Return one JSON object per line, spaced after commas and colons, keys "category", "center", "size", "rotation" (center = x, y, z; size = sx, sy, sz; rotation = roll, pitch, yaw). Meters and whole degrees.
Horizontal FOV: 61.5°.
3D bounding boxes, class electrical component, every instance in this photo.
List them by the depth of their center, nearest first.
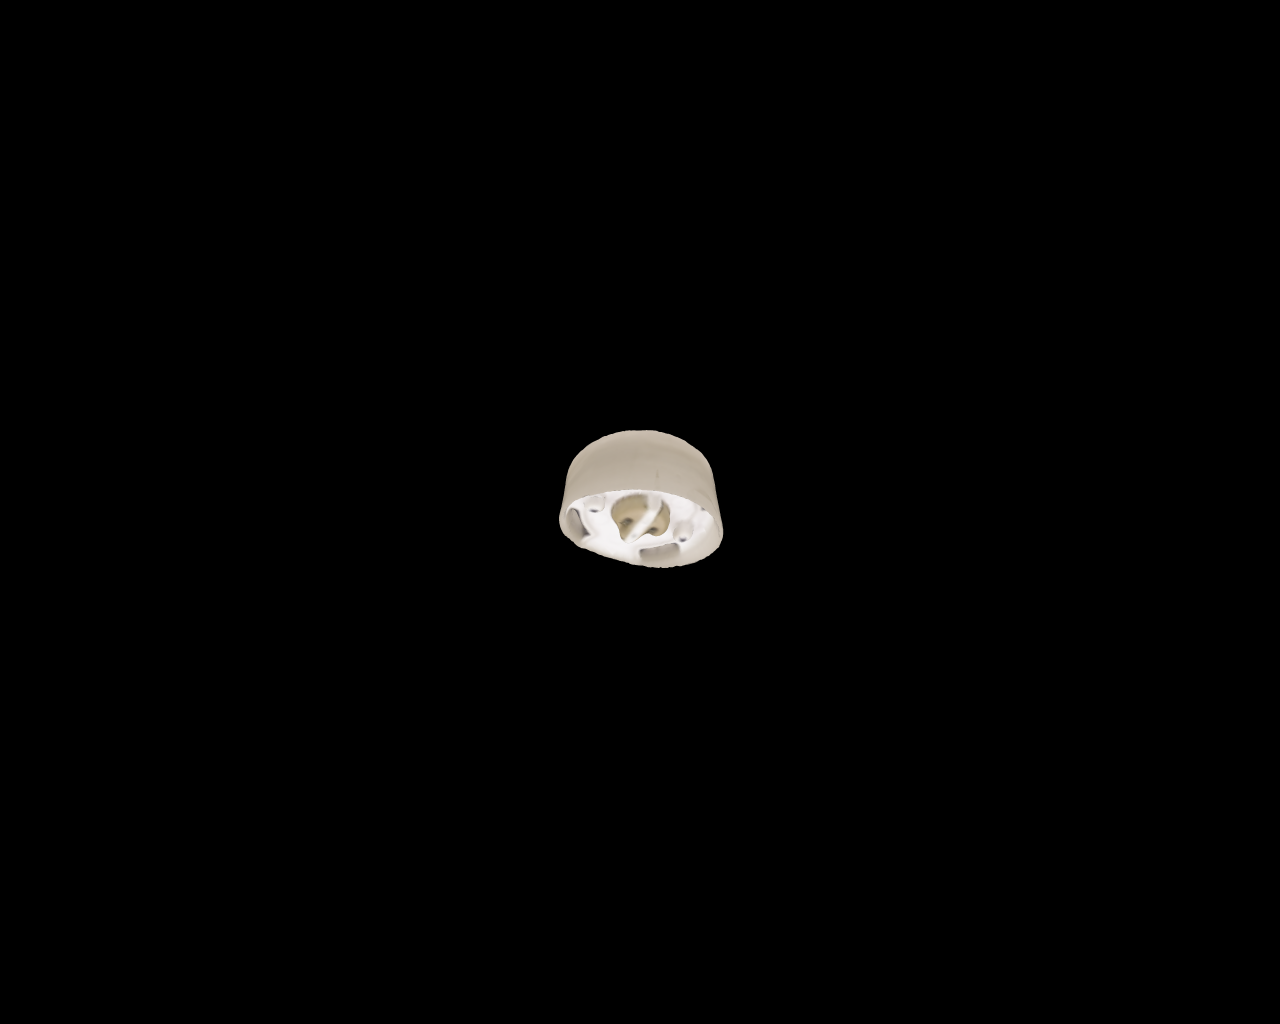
{"category": "electrical component", "center": [0.001, -0.003, 0.650], "size": [0.099, 0.064, 0.099], "rotation": [0, -41, 0]}
